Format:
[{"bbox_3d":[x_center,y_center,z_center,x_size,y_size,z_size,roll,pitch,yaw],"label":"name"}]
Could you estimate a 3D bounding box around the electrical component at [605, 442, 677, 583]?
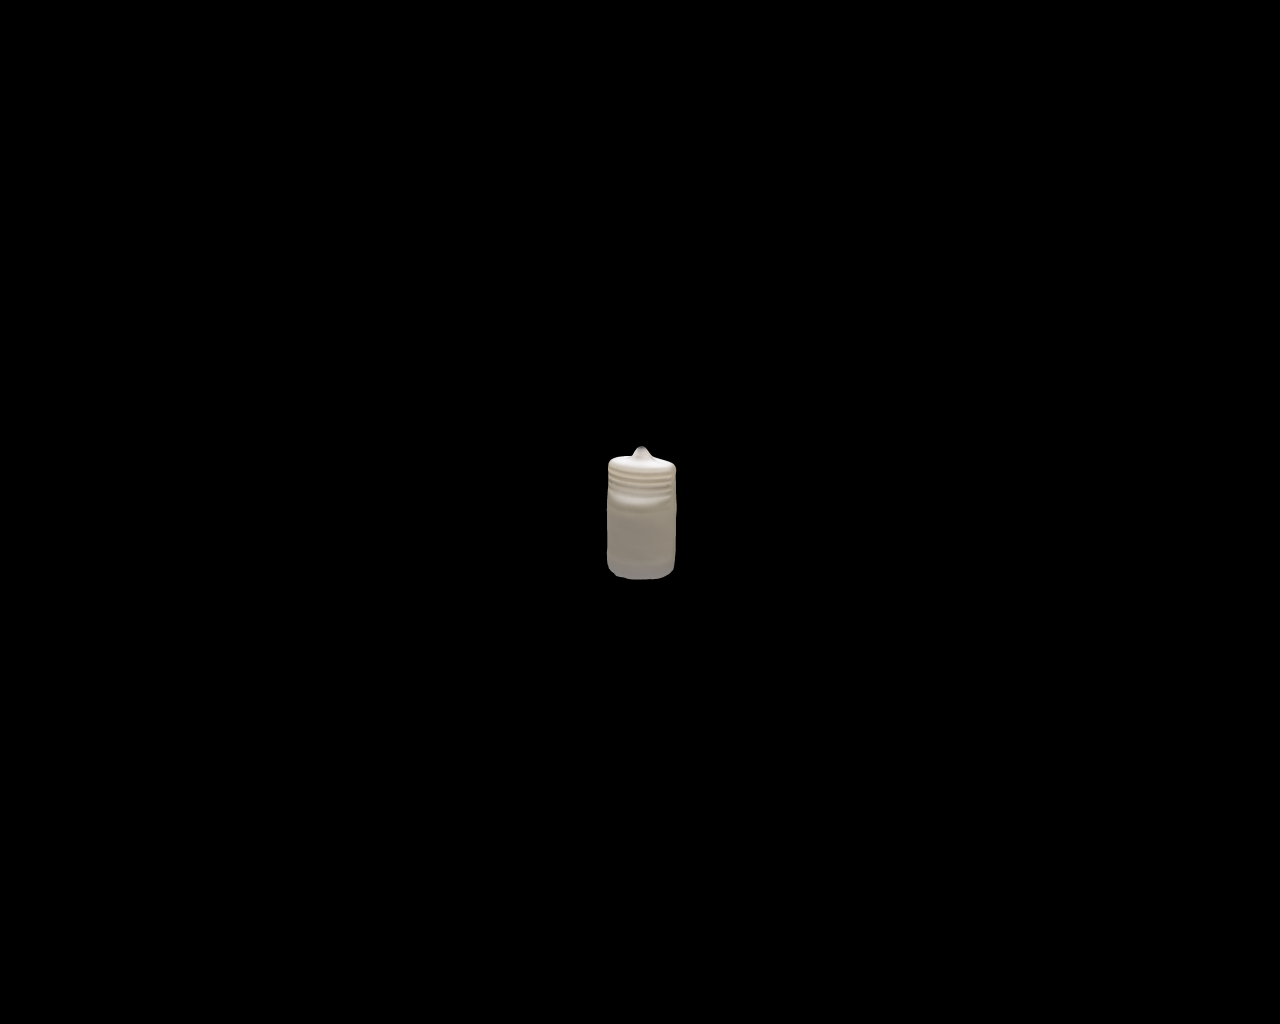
[{"bbox_3d":[0.001,-0.003,0.650,0.043,0.080,0.043,0,20,0],"label":"electrical component"}]
